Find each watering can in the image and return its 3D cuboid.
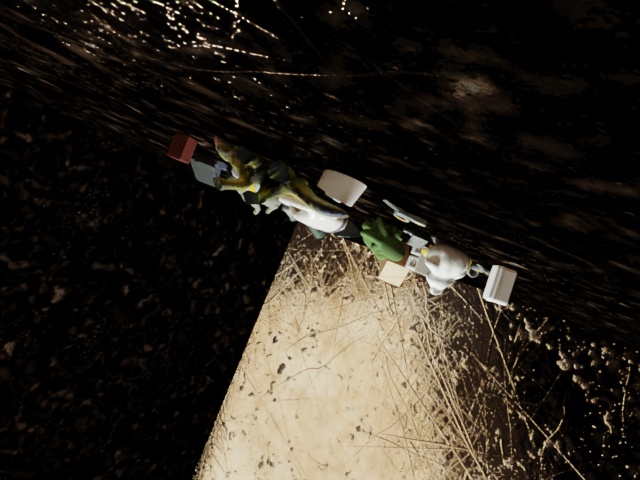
[{"bbox_3d":[0.005,-0.086,1.713,0.222,0.104,0.350,22,180,-41],"label":"watering can"}]

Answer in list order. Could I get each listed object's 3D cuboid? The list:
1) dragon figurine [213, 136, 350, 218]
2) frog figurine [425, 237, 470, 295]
[{"bbox_3d":[-0.094,-0.152,1.234,0.412,0.120,0.245,26,-160,10],"label":"dragon figurine"},{"bbox_3d":[0.365,0.086,1.519,0.136,0.160,0.123,24,175,-30],"label":"frog figurine"}]
